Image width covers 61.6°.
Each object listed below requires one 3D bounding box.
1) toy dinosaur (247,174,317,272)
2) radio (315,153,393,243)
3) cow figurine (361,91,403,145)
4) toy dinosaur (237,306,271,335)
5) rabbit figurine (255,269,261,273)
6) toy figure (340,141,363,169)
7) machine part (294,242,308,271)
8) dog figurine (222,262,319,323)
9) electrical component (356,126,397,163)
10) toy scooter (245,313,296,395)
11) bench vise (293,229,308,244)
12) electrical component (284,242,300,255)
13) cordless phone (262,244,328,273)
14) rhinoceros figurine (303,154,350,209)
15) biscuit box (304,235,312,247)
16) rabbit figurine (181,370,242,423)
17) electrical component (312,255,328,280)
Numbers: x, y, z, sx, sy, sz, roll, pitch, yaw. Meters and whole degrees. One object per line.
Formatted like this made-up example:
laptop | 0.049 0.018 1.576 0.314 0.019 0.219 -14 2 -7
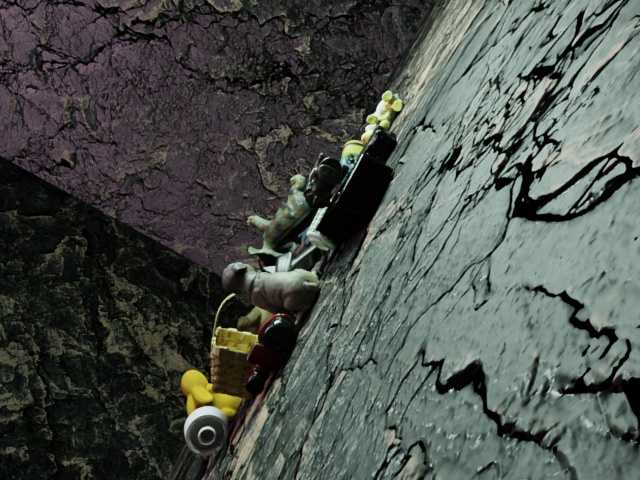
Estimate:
toy dinosaur | -0.079 -0.060 1.560 0.405 0.131 0.192 -48 41 10
radio | 0.066 -0.081 1.113 0.131 0.073 0.229 -62 5 -16
cow figurine | 0.179 -0.354 1.577 0.167 0.068 0.098 -55 1 22
toy dinosaur | -0.152 0.224 1.497 0.471 0.105 0.198 -52 -3 -1
rabbit figurine | -0.182 0.151 1.774 0.121 0.170 0.159 -57 7 36
toy figure | 0.098 -0.236 1.603 0.082 0.089 0.180 -48 10 42
machine part | -0.061 0.070 1.684 0.179 0.056 0.179 -59 4 6
dog figurine | -0.112 0.095 1.165 0.172 0.190 0.121 -52 18 46
electrical component | 0.128 -0.203 1.294 0.134 0.058 0.115 -58 3 19
toy scooter | -0.106 0.224 1.133 0.135 0.075 0.183 -90 26 -78
bench vise | -0.047 -0.035 1.846 0.223 0.129 0.241 -45 34 39
electrical component | -0.120 0.037 1.721 0.048 0.075 0.119 -59 7 -36
cordless phone | -0.043 0.079 1.349 0.184 0.089 0.146 -36 -43 -27
rhinoceros figurine | 0.004 -0.119 1.129 0.112 0.073 0.190 -59 2 -15
biscuit box | -0.003 -0.004 1.478 0.062 0.059 0.203 -62 5 2
rabbit figurine | -0.301 0.420 1.439 0.122 0.173 0.162 -55 2 19
electrical component | -0.010 0.082 1.267 0.094 0.021 0.063 -60 4 16
